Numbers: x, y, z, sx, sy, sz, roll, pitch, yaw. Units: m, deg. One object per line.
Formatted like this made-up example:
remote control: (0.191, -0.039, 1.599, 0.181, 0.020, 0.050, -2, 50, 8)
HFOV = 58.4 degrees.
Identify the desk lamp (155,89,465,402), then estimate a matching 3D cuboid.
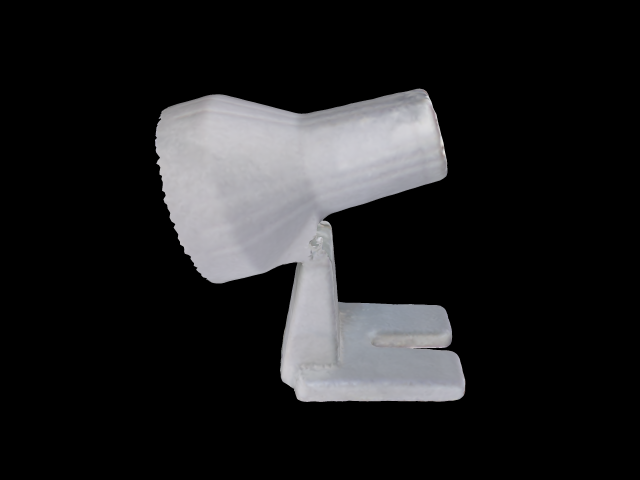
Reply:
desk lamp: (0.004, 0.001, 0.400, 0.203, 0.214, 0.118, 0, 32, 0)
